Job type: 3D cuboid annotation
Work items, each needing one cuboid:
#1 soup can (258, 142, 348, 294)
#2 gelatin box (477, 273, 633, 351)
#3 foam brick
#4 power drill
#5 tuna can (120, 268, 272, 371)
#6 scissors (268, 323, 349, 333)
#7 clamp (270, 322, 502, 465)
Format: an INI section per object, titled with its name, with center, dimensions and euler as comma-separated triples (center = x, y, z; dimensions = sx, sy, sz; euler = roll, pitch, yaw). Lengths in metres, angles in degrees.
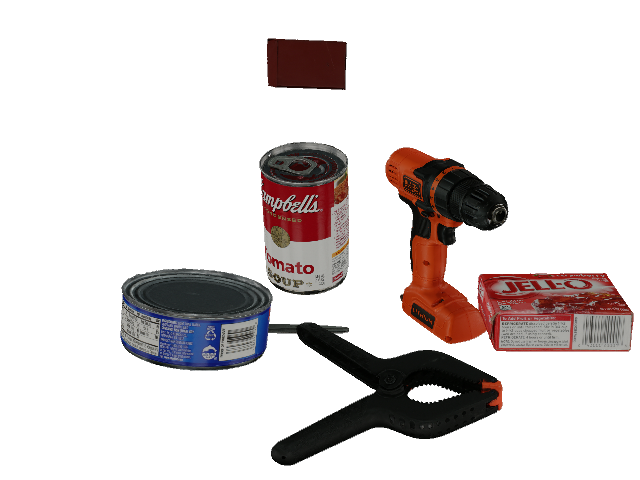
[soup can]
center = -0.012, -0.017, 0.838
dimensions = 0.068, 0.102, 0.068
euler = -1, 32, 0
[gelatin box]
center = 0.151, 0.045, 0.699
dimensions = 0.089, 0.030, 0.073
euler = 0, 18, 1
[foam brick]
center = -0.015, -0.189, 1.145
dimensions = 0.078, 0.051, 0.053
euler = 0, 11, -13
[power drill]
center = 0.133, 0.008, 1.106
dimensions = 0.057, 0.188, 0.185
euler = -14, 26, -22
[tuna can]
center = -0.071, 0.044, 0.612
dimensions = 0.086, 0.034, 0.086
euler = 5, 14, -2
[scissors]
center = -0.077, 0.096, 1.092
dimensions = 0.202, 0.016, 0.096
euler = 6, 18, 9
[clamp]
center = 0.059, 0.147, 0.979
dimensions = 0.210, 0.036, 0.164
euler = 5, 44, 15
